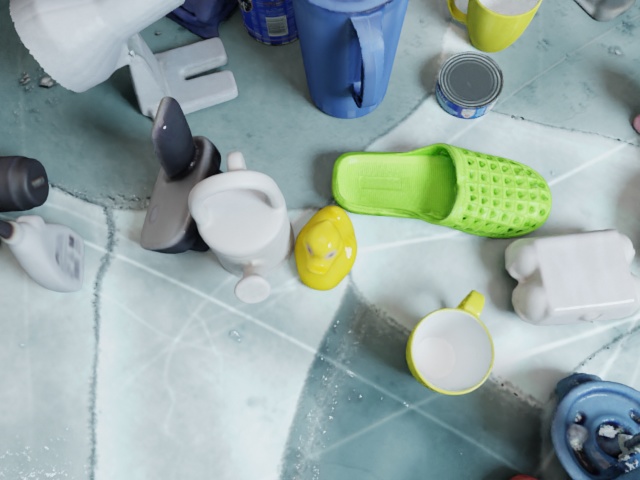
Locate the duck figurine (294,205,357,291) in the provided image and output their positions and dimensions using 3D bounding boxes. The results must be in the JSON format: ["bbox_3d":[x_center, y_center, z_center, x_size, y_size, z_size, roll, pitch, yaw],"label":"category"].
[{"bbox_3d":[0.006,0.002,0.679,0.077,0.086,0.104,13,74,6],"label":"duck figurine"}]

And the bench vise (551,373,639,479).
[{"bbox_3d":[0.300,0.224,0.532,0.121,0.220,0.207,-19,73,-4],"label":"bench vise"}]

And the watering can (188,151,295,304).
[{"bbox_3d":[-0.081,-0.019,0.631,0.101,0.194,0.172,-32,74,-7],"label":"watering can"}]

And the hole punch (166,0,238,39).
[{"bbox_3d":[-0.172,-0.352,0.790,0.108,0.091,0.101,33,77,11],"label":"hole punch"}]

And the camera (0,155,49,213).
[{"bbox_3d":[-0.418,-0.055,0.701,0.137,0.101,0.143,-3,73,1],"label":"camera"}]

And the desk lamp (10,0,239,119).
[{"bbox_3d":[-0.224,-0.240,0.693,0.203,0.213,0.118,-19,73,-4],"label":"desk lamp"}]

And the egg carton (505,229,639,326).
[{"bbox_3d":[0.294,0.044,0.666,0.150,0.069,0.107,-7,73,0],"label":"egg carton"}]

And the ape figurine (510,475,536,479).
[{"bbox_3d":[0.227,0.280,0.584,0.078,0.092,0.076,-24,74,-5],"label":"ape figurine"}]

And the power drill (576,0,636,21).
[{"bbox_3d":[0.395,-0.384,0.721,0.076,0.208,0.229,-34,75,-8],"label":"power drill"}]

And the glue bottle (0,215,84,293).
[{"bbox_3d":[-0.317,0.007,0.641,0.037,0.173,0.078,-5,73,1],"label":"glue bottle"}]

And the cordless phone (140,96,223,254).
[{"bbox_3d":[-0.173,-0.068,0.654,0.094,0.185,0.147,8,73,5],"label":"cordless phone"}]

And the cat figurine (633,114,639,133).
[{"bbox_3d":[0.443,-0.153,0.696,0.067,0.118,0.128,-9,73,-1],"label":"cat figurine"}]
